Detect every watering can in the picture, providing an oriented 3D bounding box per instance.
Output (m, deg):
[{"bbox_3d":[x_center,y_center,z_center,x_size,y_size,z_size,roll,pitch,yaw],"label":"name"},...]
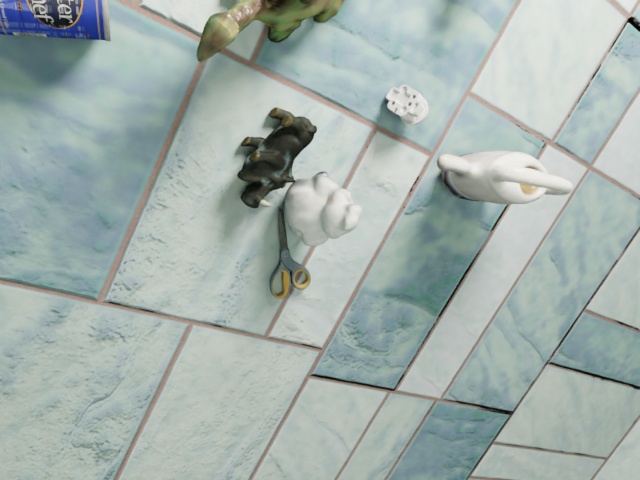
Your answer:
[{"bbox_3d":[0.322,-0.129,1.009,0.347,0.225,0.104,8,94,-24],"label":"watering can"}]

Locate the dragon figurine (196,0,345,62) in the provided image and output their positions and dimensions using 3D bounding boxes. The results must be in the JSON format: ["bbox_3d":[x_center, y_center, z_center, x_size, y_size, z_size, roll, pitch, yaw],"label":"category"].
[{"bbox_3d":[0.000,-0.365,0.749,0.411,0.246,0.120,-28,118,-5],"label":"dragon figurine"}]

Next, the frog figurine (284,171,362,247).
[{"bbox_3d":[0.003,-0.048,0.946,0.122,0.162,0.135,12,110,-26],"label":"frog figurine"}]
